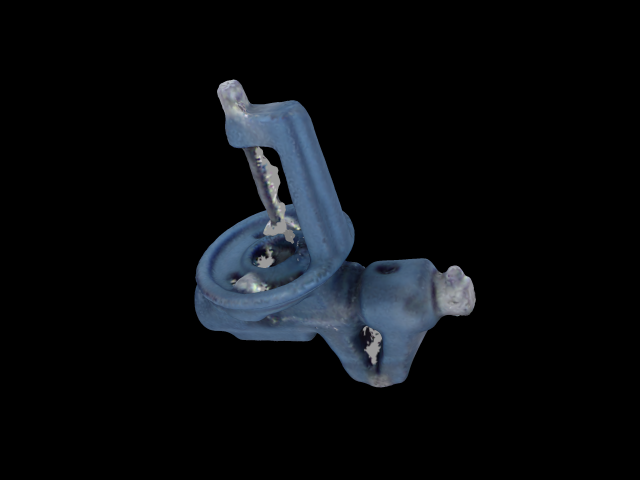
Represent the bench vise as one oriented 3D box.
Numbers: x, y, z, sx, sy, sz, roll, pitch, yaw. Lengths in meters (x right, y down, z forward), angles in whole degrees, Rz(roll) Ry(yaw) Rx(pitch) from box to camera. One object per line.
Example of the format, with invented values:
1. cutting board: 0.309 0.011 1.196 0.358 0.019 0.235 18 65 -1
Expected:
1. bench vise: 0.004 -0.006 0.409 0.207 0.220 0.121 -1 38 -1
